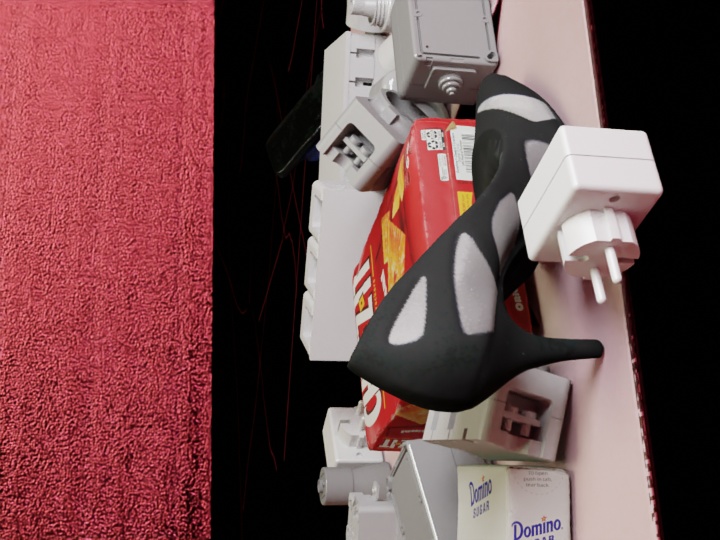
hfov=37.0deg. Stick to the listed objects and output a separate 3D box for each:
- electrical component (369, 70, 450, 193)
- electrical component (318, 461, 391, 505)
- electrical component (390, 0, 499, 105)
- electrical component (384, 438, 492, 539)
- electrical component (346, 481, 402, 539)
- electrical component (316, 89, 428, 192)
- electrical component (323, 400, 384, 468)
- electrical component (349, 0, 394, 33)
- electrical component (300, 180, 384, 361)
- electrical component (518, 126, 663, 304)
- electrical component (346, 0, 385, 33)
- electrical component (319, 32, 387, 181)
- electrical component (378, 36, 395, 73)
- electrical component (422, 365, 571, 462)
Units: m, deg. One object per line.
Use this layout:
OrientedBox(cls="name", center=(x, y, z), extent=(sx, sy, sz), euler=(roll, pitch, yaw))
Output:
OrientedBox(cls="electrical component", center=(0.039, -0.113, 0.879), extent=(0.059, 0.054, 0.095), euler=(172, 100, -77))
OrientedBox(cls="electrical component", center=(-0.006, 0.200, 0.995), extent=(0.044, 0.065, 0.044), euler=(-178, 90, -77))
OrientedBox(cls="electrical component", center=(0.059, -0.160, 0.779), extent=(0.061, 0.062, 0.096), euler=(116, 154, -60))
OrientedBox(cls="electrical component", center=(0.062, 0.166, 0.725), extent=(0.061, 0.061, 0.096), euler=(108, 152, -51))
OrientedBox(cls="electrical component", center=(0.022, 0.206, 0.877), extent=(0.042, 0.064, 0.081), euler=(-144, 57, -76))
OrientedBox(cls="electrical component", center=(0.020, -0.096, 0.793), extent=(0.050, 0.089, 0.055), euler=(48, 113, 15))
OrientedBox(cls="electrical component", center=(-0.004, 0.157, 1.034), extent=(0.065, 0.047, 0.076), euler=(-101, 18, -45))
OrientedBox(cls="electrical component", center=(0.022, -0.233, 0.954), extent=(0.048, 0.062, 0.048), euler=(-178, 90, -77))
OrientedBox(cls="electrical component", center=(0.000, 0.000, 0.949), extent=(0.061, 0.089, 0.150), euler=(-131, 45, -72))
OrientedBox(cls="electrical component", center=(0.116, -0.021, 0.535), extent=(0.065, 0.047, 0.076), euler=(111, 157, -55))
OrientedBox(cls="electrical component", center=(0.009, -0.283, 1.062), extent=(0.079, 0.043, 0.077), euler=(-111, 27, -59))
OrientedBox(cls="electrical component", center=(0.001, -0.123, 1.031), extent=(0.105, 0.060, 0.186), euler=(-171, 83, -77))
OrientedBox(cls="electrical component", center=(0.046, -0.193, 0.896), extent=(0.065, 0.044, 0.044), euler=(127, 143, -61))
OrientedBox(cls="electrical component", center=(0.080, 0.080, 0.637), extent=(0.089, 0.050, 0.055), euler=(154, 133, -69))
